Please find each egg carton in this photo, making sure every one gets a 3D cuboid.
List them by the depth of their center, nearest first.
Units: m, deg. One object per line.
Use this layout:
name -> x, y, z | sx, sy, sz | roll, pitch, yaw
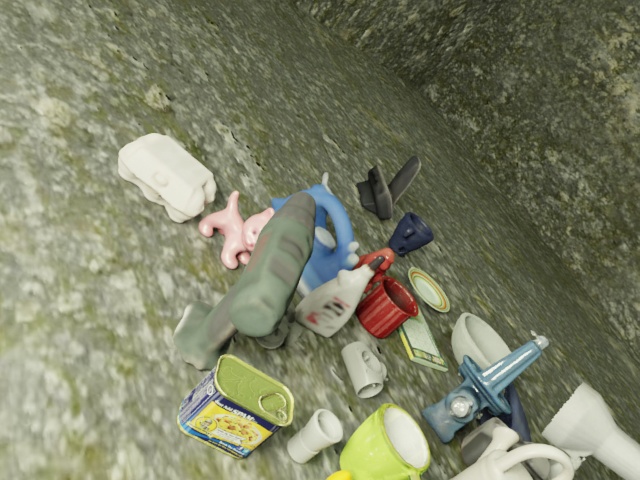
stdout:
egg carton -> -0.234, -0.098, 0.885 | 0.150, 0.069, 0.107 | 40, 25, -8

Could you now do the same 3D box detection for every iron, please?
iron -> 0.009, 0.004, 1.008 | 0.119, 0.141, 0.257 | 17, 36, -44

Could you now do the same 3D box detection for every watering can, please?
watering can -> 0.258, 0.339, 0.798 | 0.101, 0.193, 0.172 | 28, 29, -31

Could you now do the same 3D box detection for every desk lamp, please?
desk lamp -> 0.449, 0.385, 0.992 | 0.118, 0.213, 0.203 | 2, 47, -55

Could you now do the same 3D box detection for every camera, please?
camera -> 0.307, 0.376, 0.924 | 0.143, 0.100, 0.137 | 47, 25, 7

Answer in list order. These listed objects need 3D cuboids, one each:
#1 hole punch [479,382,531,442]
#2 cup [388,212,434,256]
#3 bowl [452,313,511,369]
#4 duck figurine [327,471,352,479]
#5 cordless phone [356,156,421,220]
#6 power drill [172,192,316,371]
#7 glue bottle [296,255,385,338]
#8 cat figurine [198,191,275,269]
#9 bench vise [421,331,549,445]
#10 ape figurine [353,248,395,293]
hole punch -> 0.363, 0.336, 1.084 | 0.101, 0.091, 0.109 | 39, 25, -10
cup -> 0.207, -0.004, 1.376 | 0.091, 0.094, 0.118 | 49, 25, 12
bowl -> 0.332, 0.240, 1.208 | 0.168, 0.074, 0.167 | 35, 26, -20
duck figurine -> 0.053, 0.310, 0.661 | 0.078, 0.086, 0.104 | 11, 40, -50
cordless phone -> 0.189, -0.158, 1.482 | 0.094, 0.184, 0.147 | 28, 29, -31
power drill -> -0.086, 0.056, 0.702 | 0.076, 0.208, 0.229 | 36, 26, -16
glue bottle -> 0.040, 0.081, 0.896 | 0.078, 0.173, 0.037 | 31, 27, -26
cat figurine -> -0.109, -0.018, 0.891 | 0.127, 0.117, 0.067 | 50, 25, 14
bench vise -> 0.289, 0.249, 0.954 | 0.121, 0.219, 0.208 | 45, 25, 2
ape figurine -> 0.112, 0.052, 1.147 | 0.078, 0.092, 0.076 | 18, 35, -44
